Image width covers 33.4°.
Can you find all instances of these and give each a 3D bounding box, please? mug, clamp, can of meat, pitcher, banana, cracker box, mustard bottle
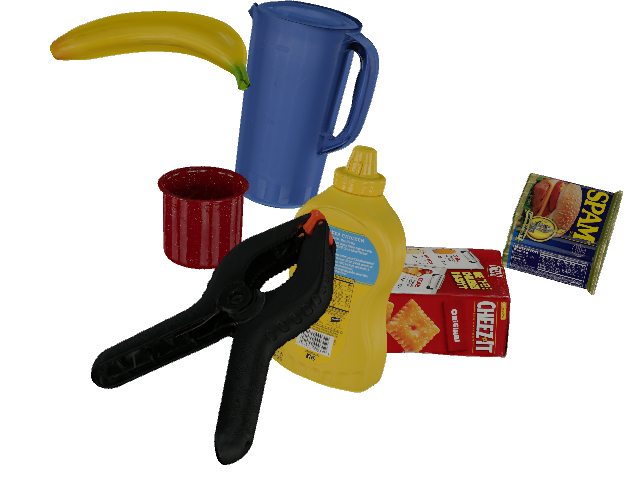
[{"bbox_3d":[-0.120,-0.028,1.115,0.093,0.081,0.117,7,26,5],"label":"mug"},{"bbox_3d":[-0.042,0.053,0.634,0.120,0.171,0.039,36,-20,33],"label":"clamp"},{"bbox_3d":[0.215,-0.009,0.951,0.084,0.057,0.102,15,47,16],"label":"can of meat"},{"bbox_3d":[-0.027,-0.163,1.309,0.144,0.243,0.149,5,23,-15],"label":"pitcher"},{"bbox_3d":[-0.147,-0.181,0.967,0.198,0.037,0.069,10,46,16],"label":"banana"},{"bbox_3d":[0.079,0.059,1.089,0.214,0.072,0.164,2,16,6],"label":"cracker box"},{"bbox_3d":[0.018,0.018,0.853,0.096,0.192,0.058,20,20,28],"label":"mustard bottle"}]
